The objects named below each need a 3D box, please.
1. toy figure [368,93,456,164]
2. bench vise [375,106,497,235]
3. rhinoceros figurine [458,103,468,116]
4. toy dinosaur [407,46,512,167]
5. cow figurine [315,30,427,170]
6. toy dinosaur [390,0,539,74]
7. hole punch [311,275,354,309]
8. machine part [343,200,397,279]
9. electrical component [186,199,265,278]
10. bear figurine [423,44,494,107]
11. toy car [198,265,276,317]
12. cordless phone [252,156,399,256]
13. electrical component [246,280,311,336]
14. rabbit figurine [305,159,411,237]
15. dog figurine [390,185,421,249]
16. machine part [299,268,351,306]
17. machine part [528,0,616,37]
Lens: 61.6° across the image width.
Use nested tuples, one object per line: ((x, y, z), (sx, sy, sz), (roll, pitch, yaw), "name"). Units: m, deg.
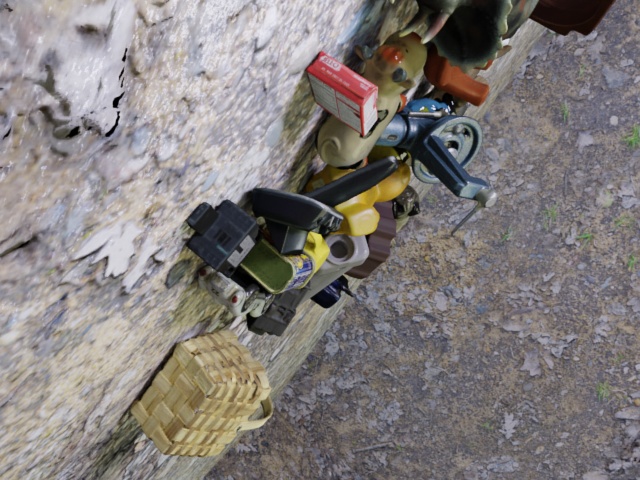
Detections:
((0.155, -0.187, 0.930), (0.180, 0.089, 0.082), (-28, 161, -13), "toy figure")
((0.165, -0.132, 0.788), (0.223, 0.241, 0.128), (10, 127, -37), "bench vise")
((0.259, -0.241, 1.210), (0.190, 0.112, 0.073), (-61, 178, 9), "rhinoceros figurine")
((0.196, -0.211, 1.080), (0.471, 0.105, 0.198), (-43, 176, 11), "toy dinosaur")
((0.062, -0.176, 0.681), (0.195, 0.085, 0.127), (-54, 174, 23), "cow figurine")
((0.217, -0.309, 0.668), (0.405, 0.131, 0.192), (-26, 140, -57), "toy dinosaur")
((-0.003, 0.097, 1.196), (0.092, 0.142, 0.116), (-49, -179, 4), "hole punch")
((0.079, -0.015, 1.060), (0.179, 0.056, 0.179), (-38, -136, 49), "machine part")
((-0.108, -0.005, 0.606), (0.075, 0.048, 0.119), (-51, 171, -12), "electrical component")
((0.240, -0.321, 0.848), (0.195, 0.132, 0.120), (114, -9, -66), "bear figurine")
((-0.115, 0.071, 0.756), (0.056, 0.073, 0.201), (-52, 170, -2), "toy car")
((0.018, -0.059, 0.680), (0.184, 0.088, 0.146), (-28, 172, 8), "cordless phone")
((-0.077, 0.095, 0.909), (0.134, 0.058, 0.115), (-56, -159, 14), "electrical component")
((0.068, -0.072, 0.862), (0.173, 0.122, 0.162), (-28, 177, -25), "rabbit figurine")
((0.158, -0.092, 1.213), (0.121, 0.172, 0.190), (0, 147, -23), "dog figurine")
((-0.020, 0.063, 1.010), (0.243, 0.079, 0.079), (-39, 175, 21), "machine part")
((0.397, -0.443, 0.881), (0.087, 0.201, 0.201), (-54, 169, -2), "machine part")
